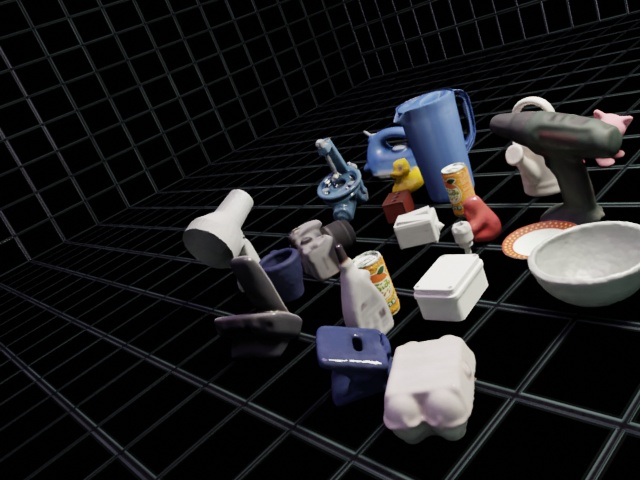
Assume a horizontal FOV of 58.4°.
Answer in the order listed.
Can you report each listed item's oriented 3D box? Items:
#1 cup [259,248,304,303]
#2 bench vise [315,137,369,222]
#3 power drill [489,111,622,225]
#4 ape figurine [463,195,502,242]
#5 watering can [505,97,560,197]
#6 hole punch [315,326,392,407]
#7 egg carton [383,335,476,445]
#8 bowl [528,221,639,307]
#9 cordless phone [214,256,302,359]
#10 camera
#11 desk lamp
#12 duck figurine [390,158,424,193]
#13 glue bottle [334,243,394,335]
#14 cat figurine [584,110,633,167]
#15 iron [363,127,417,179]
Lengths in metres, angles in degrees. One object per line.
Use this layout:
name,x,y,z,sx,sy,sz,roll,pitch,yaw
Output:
cup,-0.074,0.073,1.165,0.092,0.095,0.117,-25,20,-6
bench vise,0.042,-0.171,1.482,0.121,0.220,0.207,-20,20,7
power drill,0.413,-0.128,1.001,0.076,0.209,0.228,-34,23,-29
ape figurine,0.295,-0.042,1.075,0.075,0.092,0.078,-6,26,38
watering can,0.440,-0.191,1.154,0.100,0.194,0.173,-9,24,33
hole punch,0.050,0.163,0.810,0.101,0.091,0.108,-20,20,5
egg carton,0.137,0.181,0.705,0.107,0.069,0.150,-14,22,21
bowl,0.380,0.043,0.793,0.167,0.075,0.167,-20,20,8
cordless phone,-0.127,0.109,0.995,0.147,0.185,0.094,-11,23,28
camera,0.011,0.004,1.241,0.137,0.101,0.142,-28,21,-15
desk lamp,-0.179,0.010,1.262,0.117,0.214,0.204,-7,25,35
duck figurine,0.222,-0.172,1.492,0.105,0.086,0.077,-35,23,-31
glue bottle,0.058,0.081,0.890,0.078,0.173,0.037,-36,24,-32
cat figurine,0.579,-0.218,1.188,0.067,0.118,0.127,-32,22,-24
iron,0.237,-0.263,1.628,0.257,0.142,0.119,-4,27,41
